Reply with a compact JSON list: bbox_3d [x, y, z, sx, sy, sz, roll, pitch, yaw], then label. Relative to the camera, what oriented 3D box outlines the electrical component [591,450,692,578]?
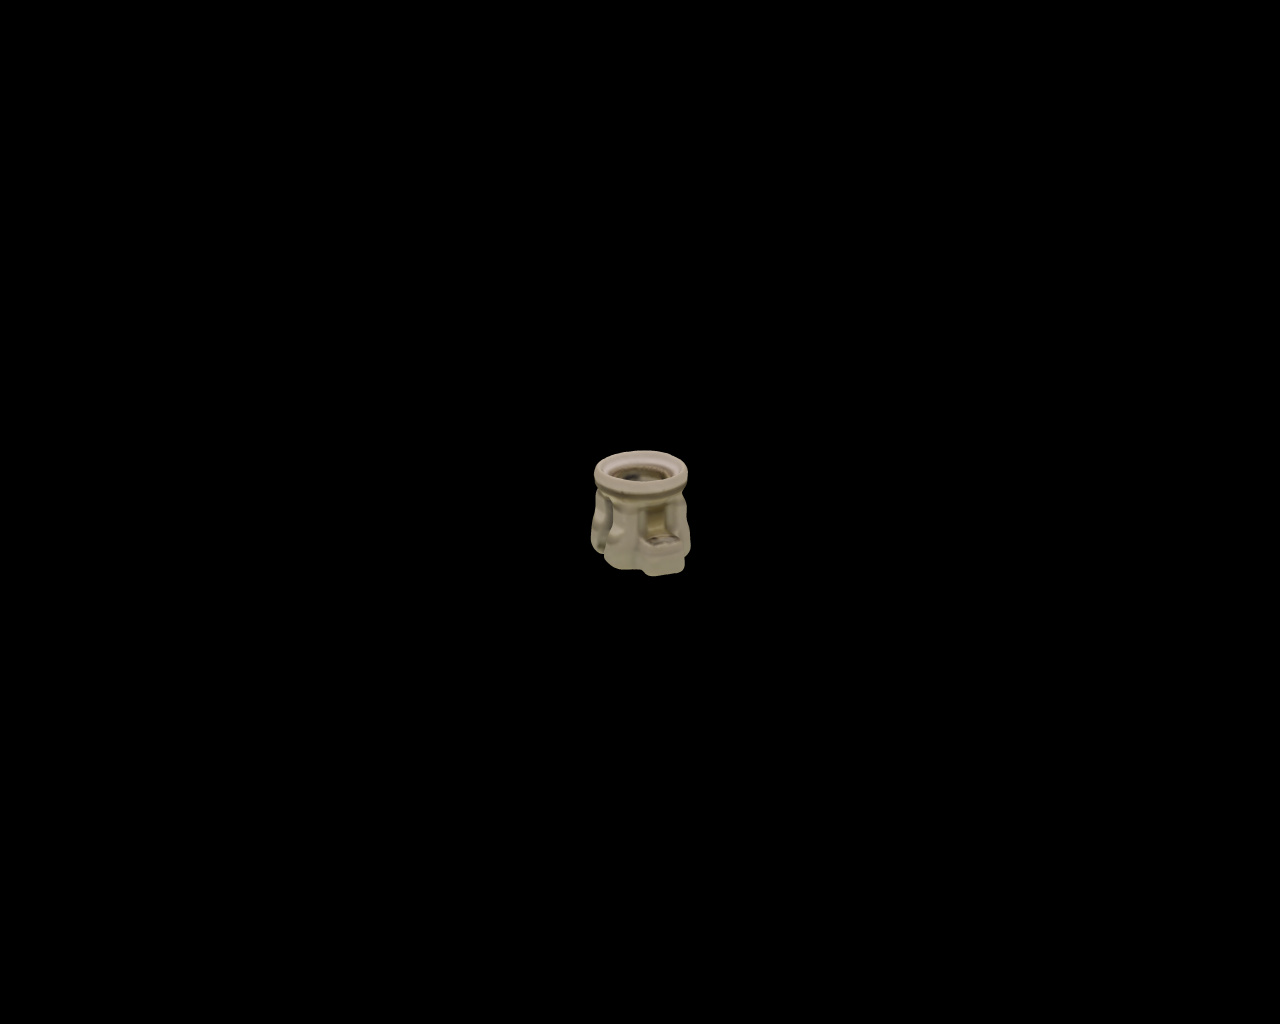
[{"bbox_3d":[0.001,-0.003,0.650,0.058,0.056,0.078,-10,24,-22],"label":"electrical component"}]
